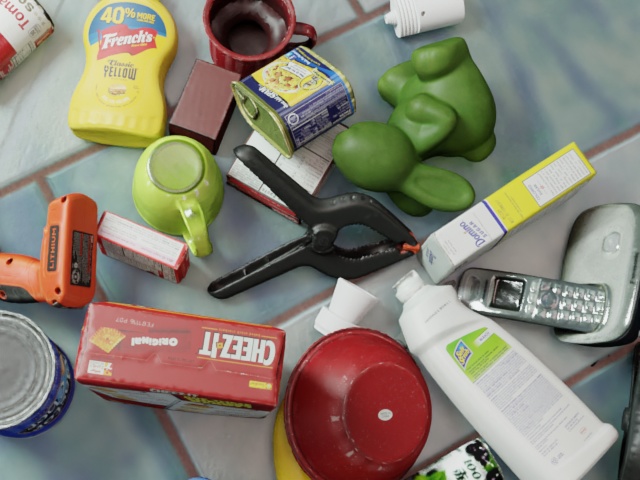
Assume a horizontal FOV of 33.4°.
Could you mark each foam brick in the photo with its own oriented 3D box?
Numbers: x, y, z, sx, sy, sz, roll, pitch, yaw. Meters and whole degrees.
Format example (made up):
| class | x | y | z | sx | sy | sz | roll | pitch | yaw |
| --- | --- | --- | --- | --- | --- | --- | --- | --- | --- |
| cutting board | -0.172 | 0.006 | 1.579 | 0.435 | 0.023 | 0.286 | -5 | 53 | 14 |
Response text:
| class | x | y | z | sx | sy | sz | roll | pitch | yaw |
| --- | --- | --- | --- | --- | --- | --- | --- | --- | --- |
| foam brick | -0.117 | -0.136 | 1.091 | 0.051 | 0.053 | 0.078 | 21 | 75 | 0 |

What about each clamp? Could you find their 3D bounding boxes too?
| class | x | y | z | sx | sy | sz | roll | pitch | yaw |
| --- | --- | --- | --- | --- | --- | --- | --- | --- | --- |
| clamp | -0.007 | 0.001 | 1.057 | 0.209 | 0.036 | 0.165 | 12 | 116 | -17 |
| clamp | 0.309 | 0.167 | 1.021 | 0.039 | 0.120 | 0.171 | 5 | 72 | 18 |

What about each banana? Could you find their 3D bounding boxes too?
| class | x | y | z | sx | sy | sz | roll | pitch | yaw |
| --- | --- | --- | --- | --- | --- | --- | --- | --- | --- |
| banana | -0.009 | 0.218 | 1.018 | 0.069 | 0.037 | 0.198 | -5 | 84 | 7 |

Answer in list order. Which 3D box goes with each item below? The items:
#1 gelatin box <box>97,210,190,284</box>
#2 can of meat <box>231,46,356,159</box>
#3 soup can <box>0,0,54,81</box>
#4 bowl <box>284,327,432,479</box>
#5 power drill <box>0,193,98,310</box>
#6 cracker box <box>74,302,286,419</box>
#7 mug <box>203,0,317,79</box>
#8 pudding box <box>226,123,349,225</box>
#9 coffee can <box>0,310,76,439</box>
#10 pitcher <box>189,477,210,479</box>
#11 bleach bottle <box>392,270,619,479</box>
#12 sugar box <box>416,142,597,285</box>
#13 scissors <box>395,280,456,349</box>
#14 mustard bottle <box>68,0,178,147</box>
| class | x | y | z | sx | sy | sz | roll | pitch | yaw |
| --- | --- | --- | --- | --- | --- | --- | --- | --- | --- |
| gelatin box | -0.171 | 0.008 | 1.041 | 0.089 | 0.073 | 0.030 | 22 | 75 | 1 |
| can of meat | -0.025 | -0.138 | 1.040 | 0.084 | 0.057 | 0.102 | -34 | 45 | -13 |
| soup can | -0.328 | -0.205 | 1.080 | 0.068 | 0.068 | 0.102 | 42 | 76 | 5 |
| bowl | 0.049 | 0.161 | 1.002 | 0.161 | 0.055 | 0.162 | 4 | 82 | -27 |
| power drill | -0.302 | -0.002 | 1.007 | 0.188 | 0.057 | 0.184 | -2 | 85 | 22 |
| cracker box | -0.119 | 0.112 | 0.948 | 0.164 | 0.214 | 0.072 | 8 | 77 | -4 |
| mug | -0.062 | -0.211 | 1.098 | 0.117 | 0.081 | 0.093 | 2 | 76 | -5 |
| pudding box | -0.031 | -0.085 | 1.094 | 0.090 | 0.039 | 0.113 | 30 | 78 | 3 |
| coffee can | -0.282 | 0.125 | 0.968 | 0.102 | 0.140 | 0.103 | 1 | 76 | -5 |
| pitcher | -0.100 | 0.341 | 0.936 | 0.149 | 0.145 | 0.242 | 18 | 73 | 4 |
| bleach bottle | 0.168 | 0.128 | 1.041 | 0.102 | 0.068 | 0.251 | -37 | 82 | -27 |
| sugar box | 0.184 | -0.026 | 1.071 | 0.176 | 0.093 | 0.048 | -30 | 80 | -12 |
| scissors | 0.054 | 0.109 | 1.067 | 0.096 | 0.016 | 0.201 | 26 | 76 | 1 |
| mustard bottle | -0.196 | -0.194 | 1.095 | 0.096 | 0.058 | 0.191 | 6 | 76 | 2 |
